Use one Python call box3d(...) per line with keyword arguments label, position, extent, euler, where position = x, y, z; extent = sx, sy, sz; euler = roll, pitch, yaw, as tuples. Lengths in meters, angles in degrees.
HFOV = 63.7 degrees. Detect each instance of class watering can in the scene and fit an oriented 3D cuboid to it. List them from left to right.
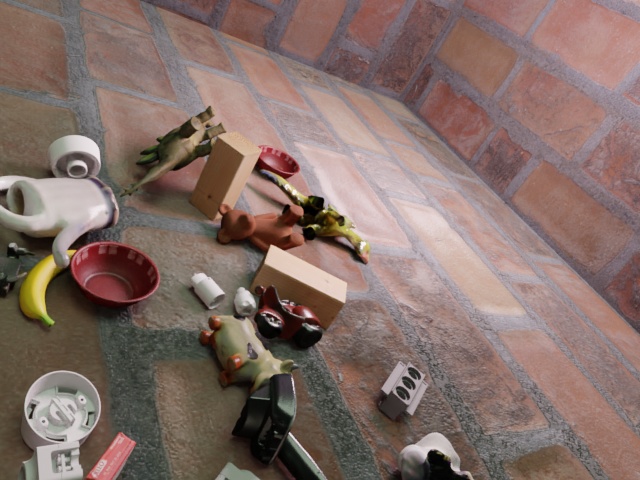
box3d(label="watering can", position=(-0.489, -0.045, 0.984), extent=(0.351, 0.102, 0.226), euler=(31, 25, 30))

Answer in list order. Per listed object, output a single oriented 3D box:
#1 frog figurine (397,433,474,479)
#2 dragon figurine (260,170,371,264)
box3d(label="frog figurine", position=(0.207, 0.429, 0.964), extent=(0.137, 0.123, 0.158), euler=(20, -7, -6))
box3d(label="dragon figurine", position=(0.005, -0.080, 1.585), extent=(0.415, 0.121, 0.242), euler=(46, 14, 21))
